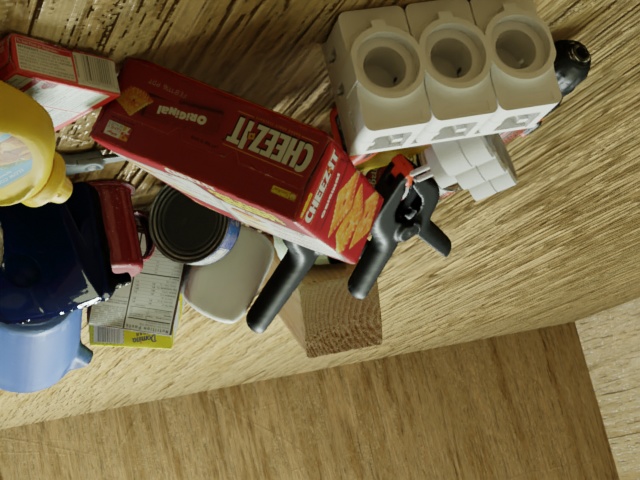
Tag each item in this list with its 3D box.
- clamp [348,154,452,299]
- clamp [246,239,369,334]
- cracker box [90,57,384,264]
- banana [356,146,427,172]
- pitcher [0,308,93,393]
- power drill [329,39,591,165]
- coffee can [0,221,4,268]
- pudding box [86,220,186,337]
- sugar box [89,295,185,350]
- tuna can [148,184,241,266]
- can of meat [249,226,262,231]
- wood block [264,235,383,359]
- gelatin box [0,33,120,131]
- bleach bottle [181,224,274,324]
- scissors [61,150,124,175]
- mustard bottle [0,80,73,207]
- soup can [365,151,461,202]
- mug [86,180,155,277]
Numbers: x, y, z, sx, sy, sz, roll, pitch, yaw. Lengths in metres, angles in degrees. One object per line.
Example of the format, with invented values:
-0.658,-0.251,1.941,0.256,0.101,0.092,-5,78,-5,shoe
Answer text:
0.071,-0.010,1.040,0.120,0.039,0.171,-35,144,-13,clamp
-0.007,0.001,1.022,0.164,0.036,0.210,-34,152,-20,clamp
-0.051,-0.054,0.811,0.164,0.072,0.213,22,176,15,cracker box
0.023,-0.084,0.999,0.197,0.037,0.070,-6,166,-30,banana
-0.334,0.079,1.181,0.149,0.145,0.243,-22,168,-22,pitcher
0.117,-0.115,0.915,0.187,0.057,0.185,-6,162,-27,power drill
-0.341,0.008,0.851,0.140,0.103,0.102,-14,169,25,coffee can
-0.187,0.038,1.100,0.090,0.113,0.039,10,-165,-15,pudding box
-0.207,0.076,1.240,0.093,0.048,0.176,4,-167,-2,sugar box
-0.120,-0.018,1.030,0.086,0.086,0.033,-17,169,18,tuna can
-0.021,-0.045,1.085,0.083,0.057,0.102,-3,164,-31,can of meat
-0.003,0.055,1.262,0.090,0.090,0.206,-11,-162,-12,wood block
-0.190,-0.103,0.707,0.073,0.030,0.089,-21,163,35,gelatin box
-0.117,0.024,1.171,0.068,0.102,0.251,27,179,-14,bleach bottle
-0.201,-0.069,0.881,0.202,0.016,0.096,-14,168,1,scissors
-0.220,-0.067,0.652,0.096,0.058,0.191,-19,150,22,mustard bottle
0.099,-0.064,1.096,0.068,0.068,0.102,-5,165,-32,soup can
-0.205,-0.003,1.017,0.093,0.081,0.117,-23,165,38,mug
